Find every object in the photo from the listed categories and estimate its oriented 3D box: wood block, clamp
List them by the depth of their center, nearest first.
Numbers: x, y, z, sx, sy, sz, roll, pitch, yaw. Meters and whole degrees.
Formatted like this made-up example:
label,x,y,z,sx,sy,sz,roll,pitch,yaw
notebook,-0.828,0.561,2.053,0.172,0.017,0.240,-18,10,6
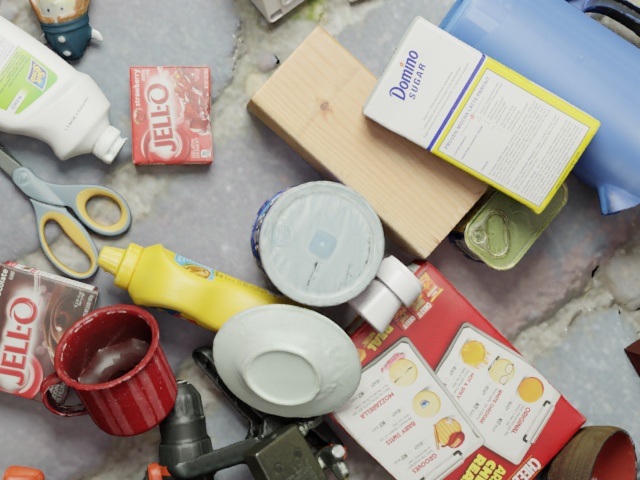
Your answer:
label,x,y,z,sx,sy,sz,roll,pitch,yaw
wood block,0.041,-0.086,0.962,0.206,0.090,0.091,42,88,-6
clamp,-0.055,0.164,0.971,0.171,0.039,0.120,13,73,-29

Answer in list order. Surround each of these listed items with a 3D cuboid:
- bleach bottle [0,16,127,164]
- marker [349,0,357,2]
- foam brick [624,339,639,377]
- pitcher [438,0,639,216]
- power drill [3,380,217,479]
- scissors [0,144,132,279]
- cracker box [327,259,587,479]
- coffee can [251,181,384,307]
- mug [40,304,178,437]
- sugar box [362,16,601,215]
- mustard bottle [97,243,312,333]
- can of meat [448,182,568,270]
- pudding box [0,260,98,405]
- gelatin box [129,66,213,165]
label,x,y,z,sx,sy,sz,roll,pitch,yaw
bleach bottle,-0.288,-0.140,0.937,0.250,0.068,0.102,34,89,-9
marker,0.082,-0.249,0.996,0.121,0.020,0.020,-19,94,-6
foam brick,0.345,0.109,1.022,0.078,0.053,0.051,-31,95,-5
pitcher,0.227,-0.151,0.968,0.243,0.149,0.145,35,121,-4
power drill,-0.185,0.228,0.963,0.187,0.057,0.184,-8,85,-5
scissors,-0.247,-0.060,0.967,0.096,0.016,0.202,-31,95,-6
cracker box,0.110,0.147,0.988,0.213,0.072,0.164,44,87,-7
coffee can,-0.006,0.001,0.933,0.102,0.140,0.103,0,92,-7
mug,-0.184,0.122,0.929,0.117,0.093,0.081,-22,133,-7
sugar box,0.133,-0.105,0.894,0.176,0.048,0.093,30,104,-3
mustard bottle,-0.105,0.049,0.946,0.191,0.096,0.058,23,91,-7
can of meat,0.168,-0.024,0.981,0.057,0.084,0.102,40,87,-7
pudding box,-0.257,0.084,0.959,0.090,0.039,0.113,17,90,-7
gelatin box,-0.135,-0.113,0.970,0.073,0.030,0.089,-1,92,-6
